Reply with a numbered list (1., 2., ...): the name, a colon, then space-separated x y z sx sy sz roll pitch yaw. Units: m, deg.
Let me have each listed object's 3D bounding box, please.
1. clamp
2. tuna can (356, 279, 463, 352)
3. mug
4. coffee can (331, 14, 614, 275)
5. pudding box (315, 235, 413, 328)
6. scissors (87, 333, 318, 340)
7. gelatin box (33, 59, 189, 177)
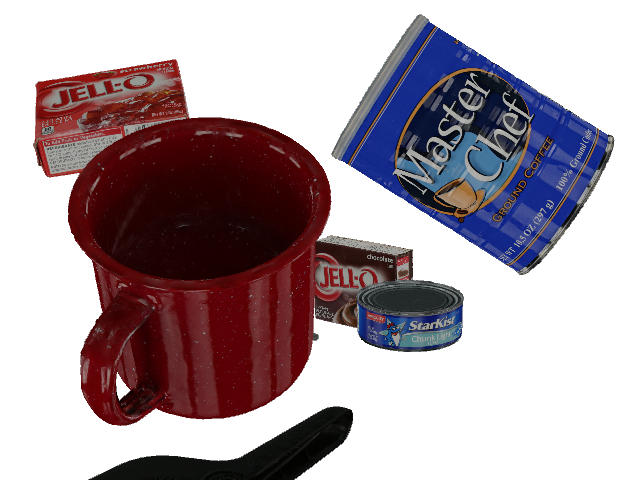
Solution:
1. clamp: -0.048 0.139 0.572 0.209 0.036 0.165 0 19 -13
2. tuna can: 0.071 0.060 0.855 0.086 0.034 0.086 -1 15 0
3. mug: -0.048 0.021 0.397 0.093 0.081 0.117 18 46 18
4. coffee can: 0.092 -0.059 0.660 0.140 0.103 0.103 32 0 0
5. pudding box: 0.046 0.047 1.151 0.114 0.090 0.039 9 19 35
6. scissors: -0.111 0.073 0.969 0.201 0.016 0.096 -6 34 -13
7. gelatin box: -0.124 -0.074 0.634 0.089 0.030 0.073 -10 36 -7
